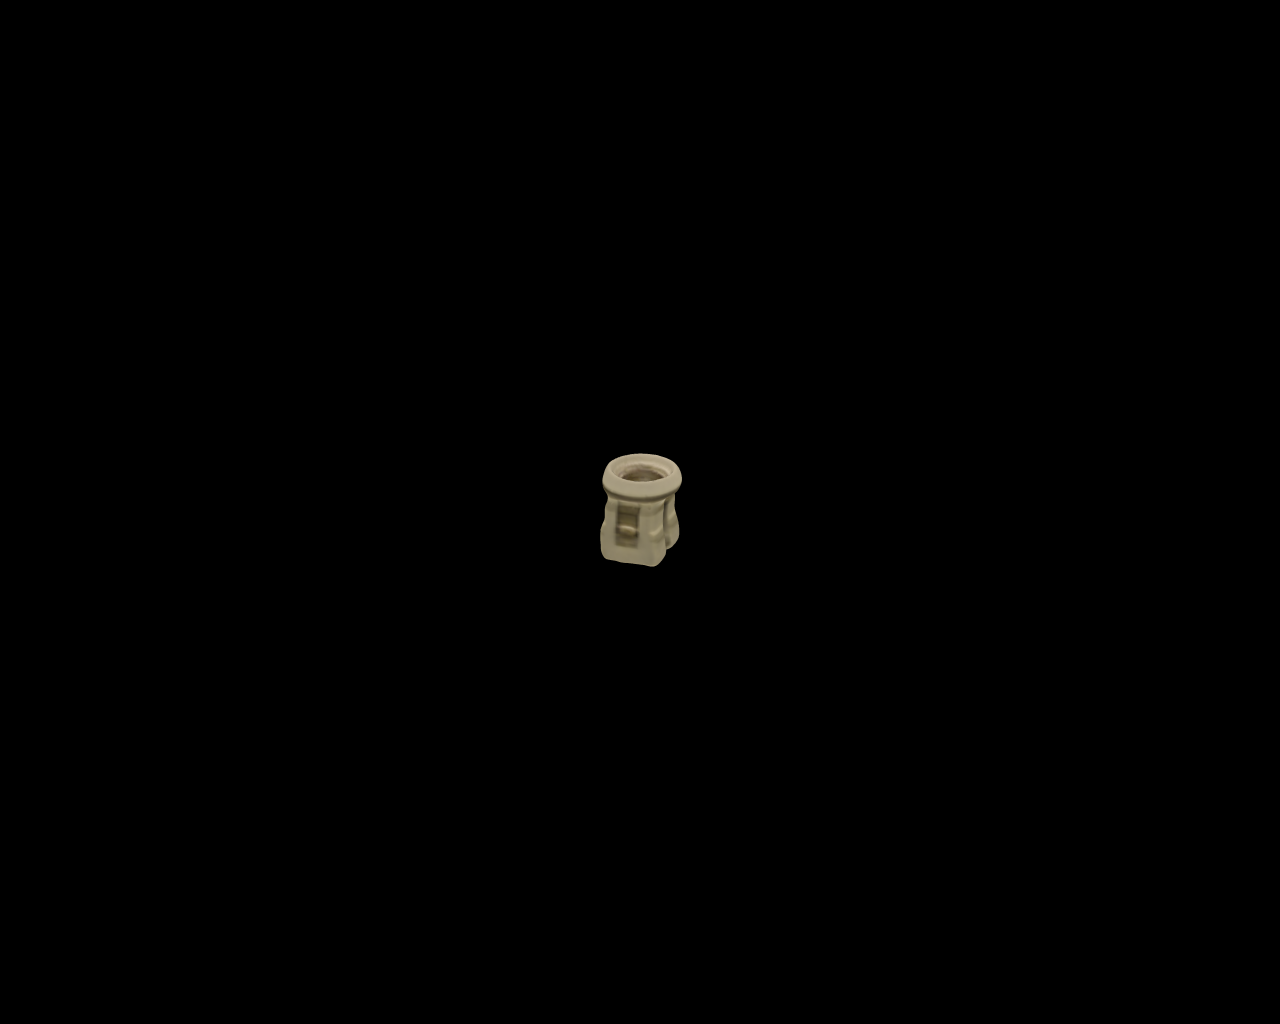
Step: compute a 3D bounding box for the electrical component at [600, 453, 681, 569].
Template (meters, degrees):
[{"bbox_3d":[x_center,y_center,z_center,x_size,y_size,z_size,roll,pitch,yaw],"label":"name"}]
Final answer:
[{"bbox_3d":[0.001,-0.003,0.650,0.048,0.055,0.066,8,26,18],"label":"electrical component"}]
